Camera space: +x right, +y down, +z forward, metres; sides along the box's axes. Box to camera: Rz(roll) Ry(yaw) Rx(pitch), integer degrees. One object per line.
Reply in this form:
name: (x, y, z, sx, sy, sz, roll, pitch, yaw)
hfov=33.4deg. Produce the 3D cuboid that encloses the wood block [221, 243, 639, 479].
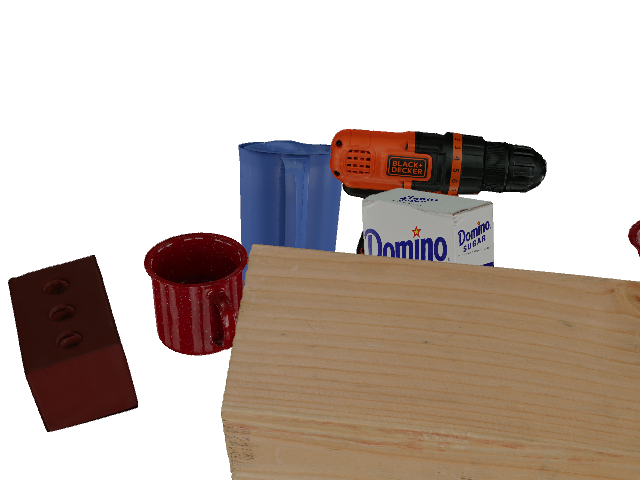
wood block: (0.064, 0.070, 0.508, 0.206, 0.090, 0.090, 5, -33, 4)

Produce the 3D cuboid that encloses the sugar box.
sugar box: (0.075, 0.057, 0.740, 0.048, 0.176, 0.094, -17, 18, -36)

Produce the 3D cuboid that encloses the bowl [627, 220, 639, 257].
bowl: (0.400, 0.020, 1.102, 0.162, 0.055, 0.162, -4, 22, 1)

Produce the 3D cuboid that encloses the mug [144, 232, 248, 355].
mug: (-0.105, 0.056, 0.965, 0.093, 0.081, 0.117, -18, 35, -28)

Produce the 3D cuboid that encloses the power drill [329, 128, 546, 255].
power drill: (0.095, -0.004, 0.932, 0.184, 0.188, 0.057, 6, 17, 4)

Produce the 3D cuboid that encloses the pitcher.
pitcher: (-0.039, -0.001, 1.330, 0.145, 0.243, 0.148, 11, 14, 39)

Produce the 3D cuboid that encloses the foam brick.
foam brick: (-0.139, 0.057, 0.595, 0.053, 0.051, 0.078, -16, 43, -13)
